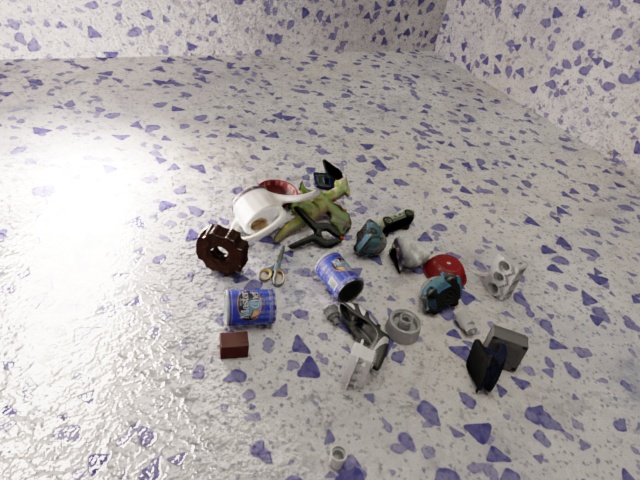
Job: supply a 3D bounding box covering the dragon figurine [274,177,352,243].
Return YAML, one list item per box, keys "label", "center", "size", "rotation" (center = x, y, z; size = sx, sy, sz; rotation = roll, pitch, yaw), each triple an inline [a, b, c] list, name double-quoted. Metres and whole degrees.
- label: "dragon figurine"
  center: [0.006, -0.097, 1.937]
  size: [0.243, 0.119, 0.419]
  rotation: [22, 54, 4]

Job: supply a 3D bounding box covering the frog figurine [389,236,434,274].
- label: "frog figurine"
  center: [0.336, 0.040, 1.827]
  size: [0.160, 0.120, 0.139]
  rotation: [-12, 23, -11]

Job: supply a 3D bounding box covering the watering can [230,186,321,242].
- label: "watering can"
  center: [-0.181, -0.119, 1.841]
  size: [0.349, 0.102, 0.228]
  rotation: [-34, 47, -8]
